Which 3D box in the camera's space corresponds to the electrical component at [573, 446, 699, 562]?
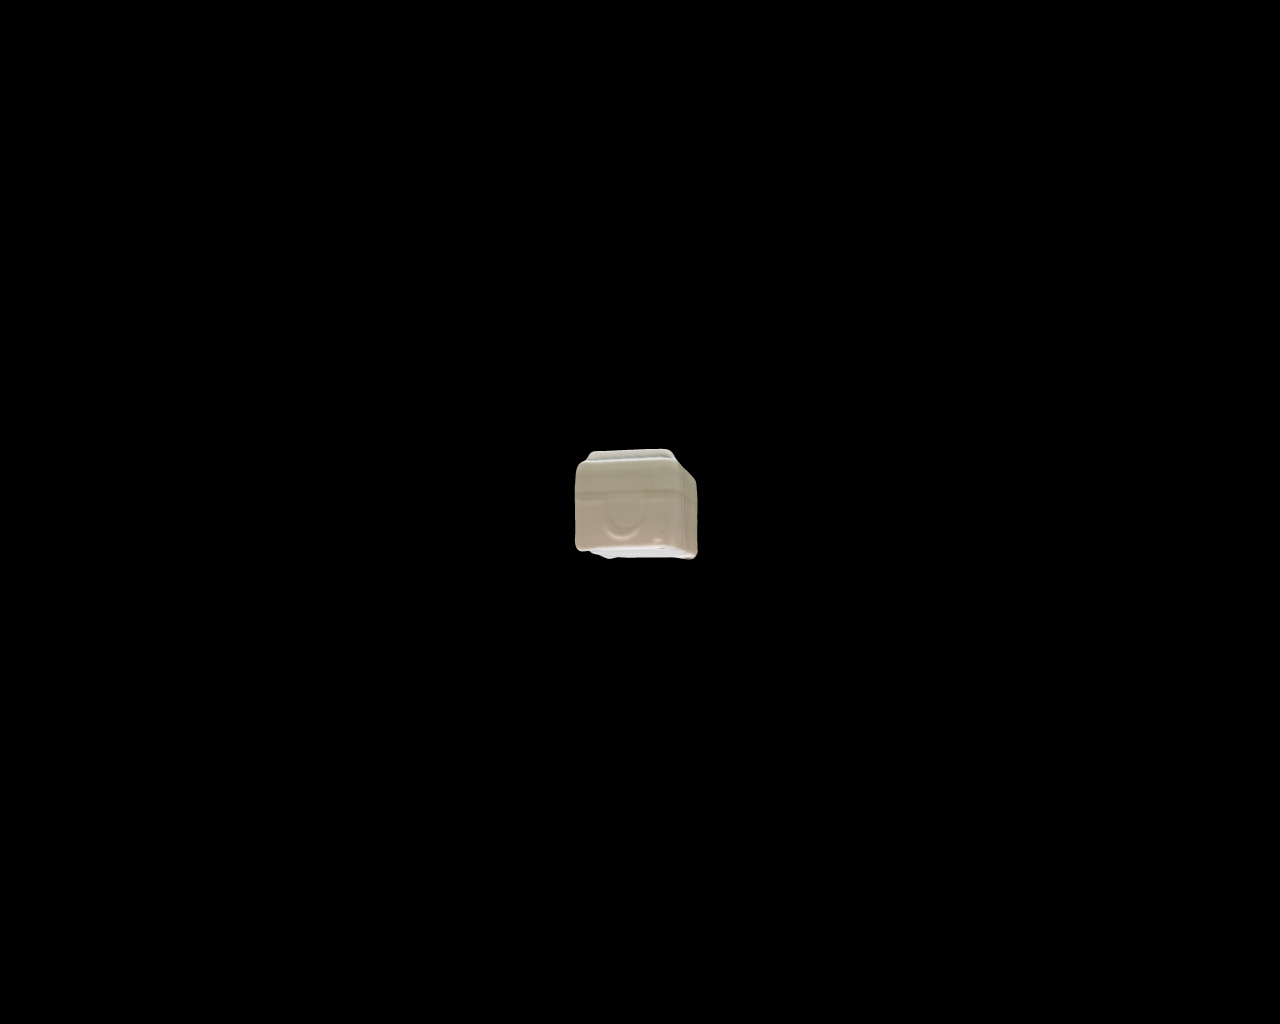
[{"bbox_3d":[0.001,-0.003,0.650,0.062,0.061,0.096,-1,-7,11],"label":"electrical component"}]
